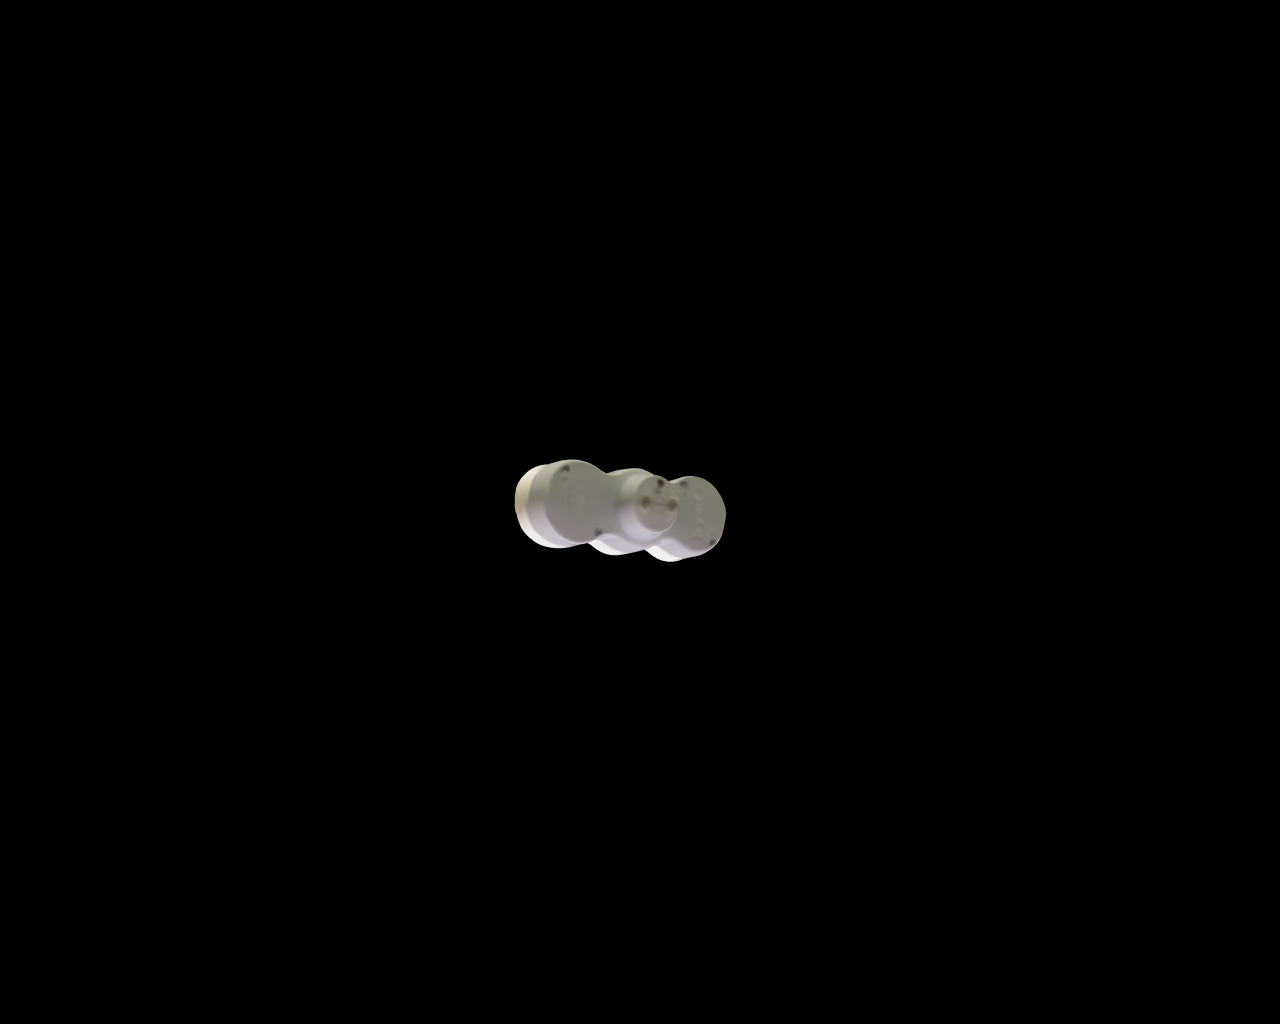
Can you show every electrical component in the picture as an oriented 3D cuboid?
[{"bbox_3d":[0.001,-0.003,0.650,0.138,0.052,0.073,8,-14,-35],"label":"electrical component"}]
